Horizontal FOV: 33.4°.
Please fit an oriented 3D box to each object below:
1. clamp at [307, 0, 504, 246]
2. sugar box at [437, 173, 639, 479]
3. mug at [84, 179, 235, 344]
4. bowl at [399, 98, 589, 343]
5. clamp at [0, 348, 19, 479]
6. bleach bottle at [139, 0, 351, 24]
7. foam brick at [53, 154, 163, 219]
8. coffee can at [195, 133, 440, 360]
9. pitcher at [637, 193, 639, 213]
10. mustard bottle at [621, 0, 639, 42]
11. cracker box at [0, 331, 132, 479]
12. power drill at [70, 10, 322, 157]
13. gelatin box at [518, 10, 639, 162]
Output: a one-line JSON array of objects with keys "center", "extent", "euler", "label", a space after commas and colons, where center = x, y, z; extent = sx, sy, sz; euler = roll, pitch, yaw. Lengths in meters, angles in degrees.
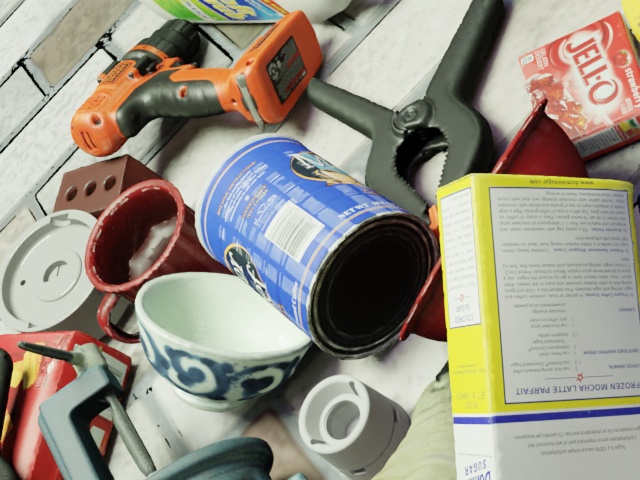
[{"center": [0.078, -0.086, 0.748], "extent": [0.165, 0.036, 0.210], "euler": [-32, 44, 16], "label": "clamp"}, {"center": [0.109, 0.059, 0.510], "extent": [0.048, 0.093, 0.176], "euler": [162, 108, -68], "label": "sugar box"}, {"center": [-0.120, 0.025, 0.794], "extent": [0.093, 0.081, 0.117], "euler": [18, 73, 43], "label": "mug"}, {"center": [0.109, 0.002, 0.611], "extent": [0.055, 0.162, 0.162], "euler": [31, 81, 9], "label": "bowl"}, {"center": [-0.249, 0.168, 0.726], "extent": [0.120, 0.039, 0.171], "euler": [-36, 49, 21], "label": "clamp"}, {"center": [-0.065, -0.228, 0.906], "extent": [0.251, 0.102, 0.068], "euler": [13, 71, 44], "label": "bleach bottle"}, {"center": [-0.177, -0.031, 0.897], "extent": [0.078, 0.051, 0.053], "euler": [-13, 55, 31], "label": "foam brick"}, {"center": [-0.005, 0.001, 0.706], "extent": [0.103, 0.102, 0.140], "euler": [-51, 45, -3], "label": "coffee can"}, {"center": [0.279, -0.060, 0.520], "extent": [0.243, 0.145, 0.149], "euler": [-45, 69, -1], "label": "pitcher"}, {"center": [0.227, -0.211, 0.701], "extent": [0.096, 0.058, 0.191], "euler": [-31, 47, 25], "label": "mustard bottle"}, {"center": [-0.261, 0.157, 0.819], "extent": [0.214, 0.072, 0.164], "euler": [-6, 60, 35], "label": "cracker box"}, {"center": [-0.095, -0.140, 0.887], "extent": [0.188, 0.057, 0.184], "euler": [-5, 38, 31], "label": "power drill"}, {"center": [0.172, -0.096, 0.687], "extent": [0.073, 0.030, 0.089], "euler": [-23, 50, 24], "label": "gelatin box"}]
